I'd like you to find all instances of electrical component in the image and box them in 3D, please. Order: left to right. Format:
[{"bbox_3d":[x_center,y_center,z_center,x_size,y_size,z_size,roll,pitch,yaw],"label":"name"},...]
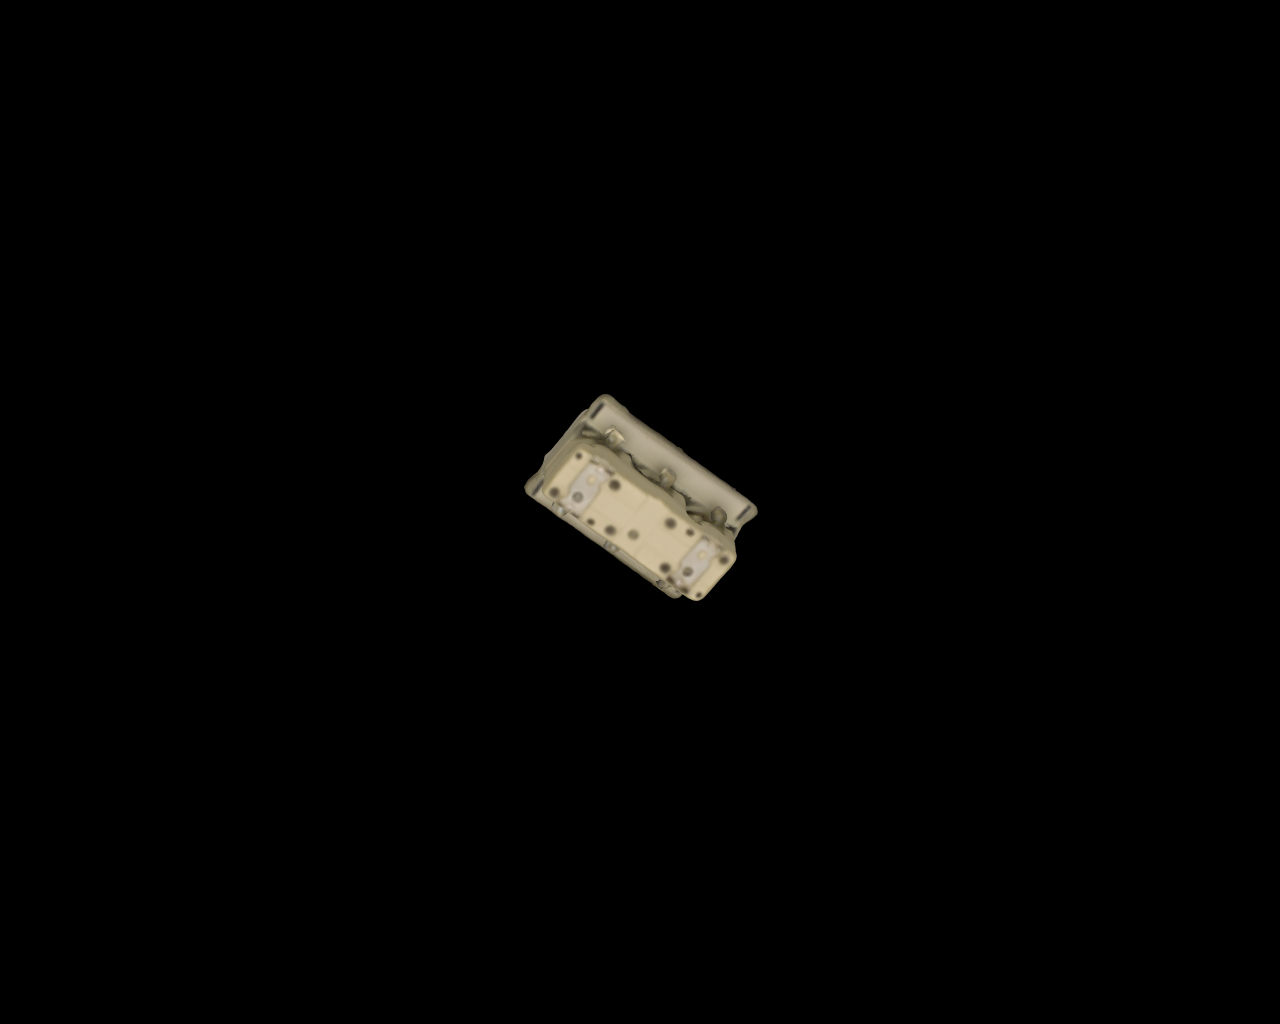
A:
[{"bbox_3d":[0.001,-0.003,0.650,0.121,0.078,0.063,36,19,-15],"label":"electrical component"}]
